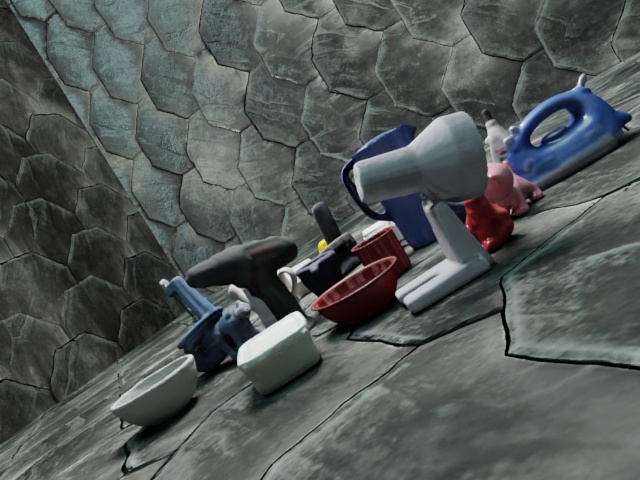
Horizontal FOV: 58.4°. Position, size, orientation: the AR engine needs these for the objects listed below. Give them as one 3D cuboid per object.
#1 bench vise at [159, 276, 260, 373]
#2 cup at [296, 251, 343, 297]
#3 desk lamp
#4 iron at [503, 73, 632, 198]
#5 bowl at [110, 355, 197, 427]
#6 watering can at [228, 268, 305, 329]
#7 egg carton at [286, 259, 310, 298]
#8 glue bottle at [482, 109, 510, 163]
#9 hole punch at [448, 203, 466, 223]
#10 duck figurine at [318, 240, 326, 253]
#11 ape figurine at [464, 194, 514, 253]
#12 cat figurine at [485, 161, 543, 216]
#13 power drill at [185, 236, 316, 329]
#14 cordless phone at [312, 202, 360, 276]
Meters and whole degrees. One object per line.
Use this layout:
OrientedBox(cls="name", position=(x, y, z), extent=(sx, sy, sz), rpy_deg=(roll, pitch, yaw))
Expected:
OrientedBox(cls="bench vise", position=(-0.227, 0.151, 1.179), extent=(0.207, 0.220, 0.122), rpy_deg=(-30, 5, 17))
OrientedBox(cls="cup", position=(0.011, 0.083, 1.146), extent=(0.091, 0.095, 0.118), rpy_deg=(-31, 4, 4))
OrientedBox(cls="desk lamp", position=(0.154, -0.044, 0.789), extent=(0.203, 0.213, 0.118), rpy_deg=(-31, 4, -3))
OrientedBox(cls="iron", position=(0.426, -0.189, 1.059), extent=(0.258, 0.141, 0.118), rpy_deg=(-31, 4, -3))
OrientedBox(cls="bowl", position=(-0.283, 0.282, 1.028), extent=(0.167, 0.075, 0.167), rpy_deg=(-31, 4, 3))
OrientedBox(cls="watering can", position=(-0.129, 0.100, 1.263), extent=(0.172, 0.194, 0.101), rpy_deg=(-30, 4, 10))
OrientedBox(cls="egg carton", position=(-0.047, 0.103, 1.510), extent=(0.107, 0.069, 0.150), rpy_deg=(-31, 4, -1))
OrientedBox(cls="glue bottle", position=(0.414, -0.220, 1.304), extent=(0.078, 0.173, 0.037), rpy_deg=(-28, 6, 38))
OrientedBox(cls="hole punch", position=(0.285, -0.078, 1.114), extent=(0.109, 0.091, 0.101), rpy_deg=(-35, 5, -38))
OrientedBox(cls="duck figurine", position=(0.027, 0.039, 1.615), extent=(0.077, 0.086, 0.104), rpy_deg=(-31, 4, 0))
OrientedBox(cls="ape figurine", position=(0.242, -0.032, 0.852), extent=(0.077, 0.092, 0.076), rpy_deg=(-28, 5, 35))
OrientedBox(cls="cat figurine", position=(0.307, -0.096, 0.968), extent=(0.067, 0.118, 0.128), rpy_deg=(-27, 6, 44))
OrientedBox(cls="power drill", position=(-0.107, 0.096, 1.044), extent=(0.075, 0.208, 0.230), rpy_deg=(-26, 6, 47))
OrientedBox(cls="cordless phone", position=(0.013, 0.005, 1.430), extent=(0.094, 0.185, 0.148), rpy_deg=(-28, 6, 39))
